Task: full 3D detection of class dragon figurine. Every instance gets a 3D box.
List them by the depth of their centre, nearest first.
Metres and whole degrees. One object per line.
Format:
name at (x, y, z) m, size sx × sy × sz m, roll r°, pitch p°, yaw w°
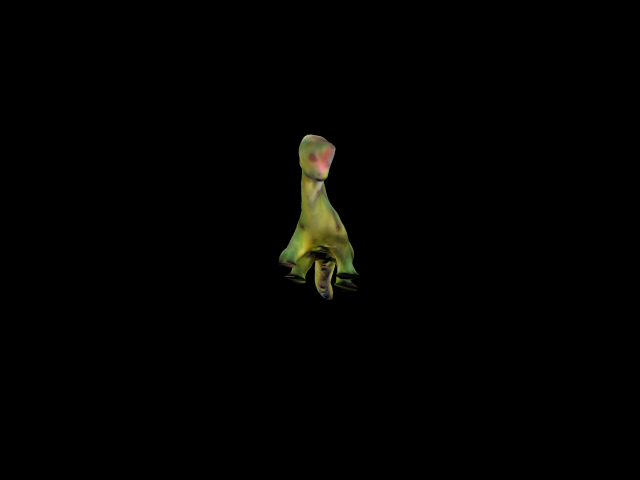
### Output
dragon figurine at (0.003, -0.043, 0.850) m, size 0.122 × 0.246 × 0.405 m, roll 0°, pitch -15°, yaw 0°
